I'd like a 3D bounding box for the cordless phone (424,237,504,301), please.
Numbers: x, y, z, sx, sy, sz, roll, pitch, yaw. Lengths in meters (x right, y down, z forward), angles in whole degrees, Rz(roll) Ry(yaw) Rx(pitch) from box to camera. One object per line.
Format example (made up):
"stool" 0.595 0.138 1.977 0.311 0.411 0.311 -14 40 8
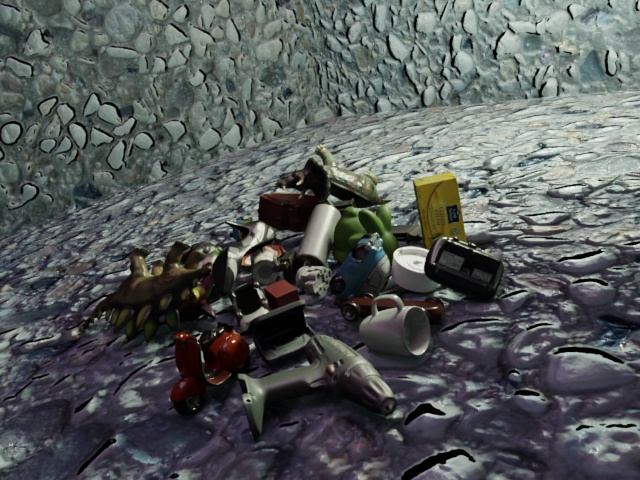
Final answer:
"cordless phone" 0.291 0.037 1.076 0.147 0.088 0.184 22 19 10

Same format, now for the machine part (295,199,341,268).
"machine part" -0.003 -0.004 1.335 0.079 0.079 0.243 -4 47 26

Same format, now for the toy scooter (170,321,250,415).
"toy scooter" -0.196 0.199 0.929 0.075 0.135 0.184 -2 22 35

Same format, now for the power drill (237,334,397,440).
"power drill" -0.017 0.225 0.820 0.207 0.085 0.232 -22 19 -11

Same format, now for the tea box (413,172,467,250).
"tea box" 0.281 -0.065 1.266 0.098 0.169 0.068 -13 18 7

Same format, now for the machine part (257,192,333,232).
"machine part" -0.066 -0.086 1.586 0.201 0.087 0.202 -4 15 -34

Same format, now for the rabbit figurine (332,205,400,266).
"rabbit figurine" 0.128 -0.007 1.282 0.121 0.158 0.170 -18 33 -39

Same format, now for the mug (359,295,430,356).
"mug" 0.116 0.147 0.914 0.107 0.109 0.081 -14 20 42

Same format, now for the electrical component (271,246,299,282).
"electrical component" -0.082 0.060 1.306 0.045 0.078 0.102 -6 20 16

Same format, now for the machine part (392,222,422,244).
"machine part" 0.211 -0.020 1.387 0.139 0.039 0.084 3 31 36

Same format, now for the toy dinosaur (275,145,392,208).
"toy dinosaur" 0.079 -0.151 1.551 0.405 0.131 0.192 17 33 -24

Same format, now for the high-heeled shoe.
"high-heeled shoe" -0.172 0.047 1.285 0.086 0.145 0.249 -43 36 41

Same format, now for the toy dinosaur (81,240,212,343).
"toy dinosaur" -0.391 0.120 1.194 0.472 0.105 0.198 -16 54 39

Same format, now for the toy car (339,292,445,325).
"toy car" 0.133 0.133 1.002 0.202 0.053 0.089 -1 12 30

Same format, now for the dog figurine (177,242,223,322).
"dog figurine" -0.285 0.104 1.276 0.191 0.108 0.219 -38 30 -13

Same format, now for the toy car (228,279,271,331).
"toy car" -0.152 0.142 1.170 0.073 0.056 0.202 -24 20 -8

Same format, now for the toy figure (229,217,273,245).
"toy figure" -0.207 -0.024 1.617 0.089 0.082 0.180 -25 20 -28

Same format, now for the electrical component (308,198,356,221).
"electrical component" 0.037 -0.045 1.459 0.134 0.114 0.058 -7 18 13

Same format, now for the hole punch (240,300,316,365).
"hole punch" -0.068 0.175 1.005 0.142 0.092 0.115 -23 -9 -16

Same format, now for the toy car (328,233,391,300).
"toy car" 0.094 0.068 1.120 0.103 0.161 0.109 37 26 5
